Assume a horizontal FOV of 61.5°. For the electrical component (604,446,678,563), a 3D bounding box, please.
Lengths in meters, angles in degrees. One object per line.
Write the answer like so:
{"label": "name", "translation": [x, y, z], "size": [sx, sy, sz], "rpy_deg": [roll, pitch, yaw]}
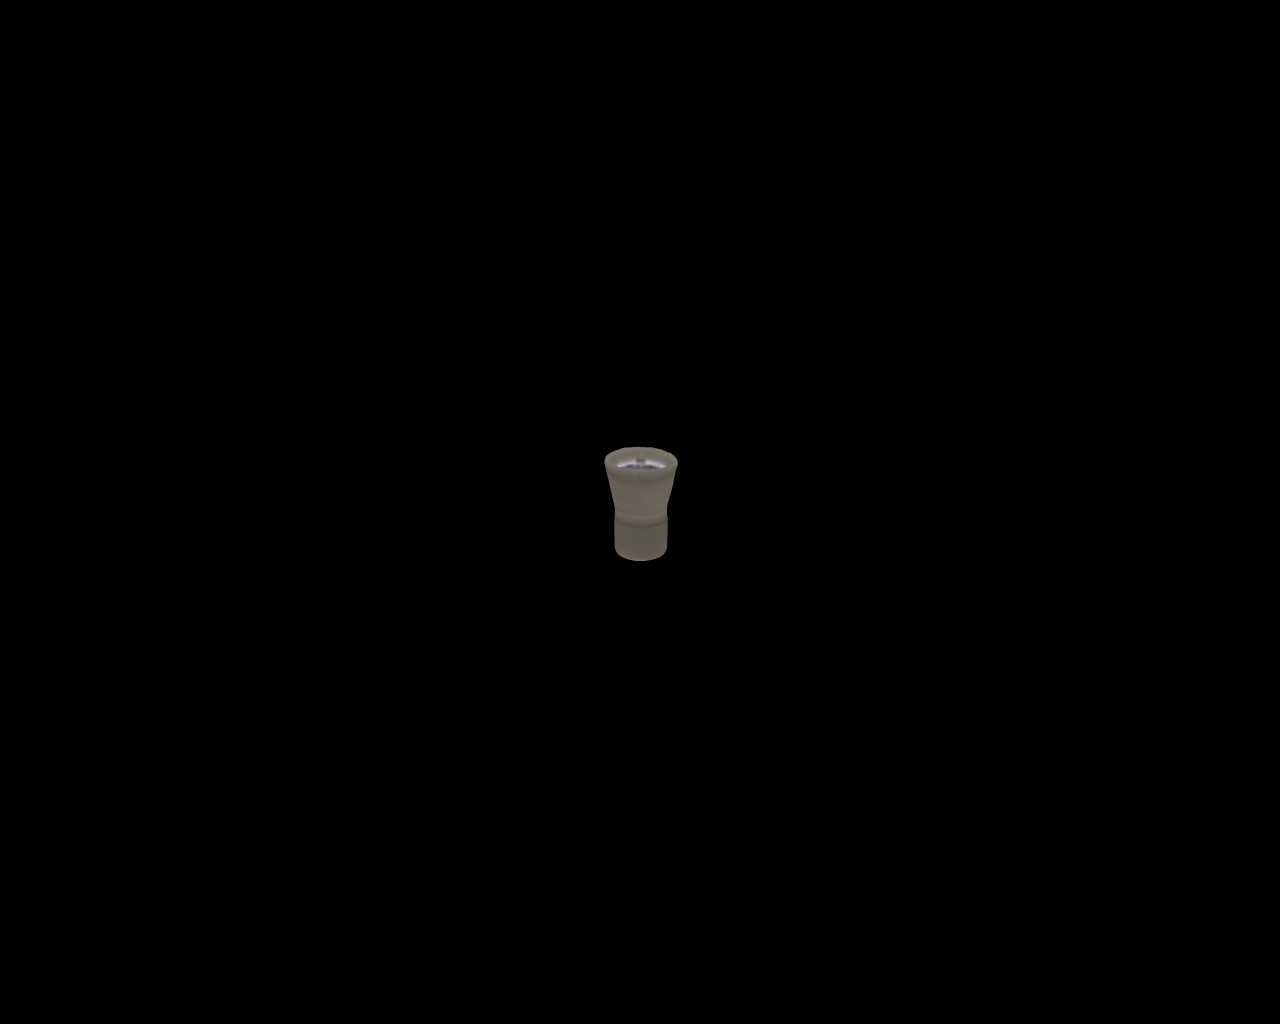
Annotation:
{"label": "electrical component", "translation": [0.001, -0.003, 0.650], "size": [0.044, 0.065, 0.044], "rpy_deg": [0, 23, 0]}
